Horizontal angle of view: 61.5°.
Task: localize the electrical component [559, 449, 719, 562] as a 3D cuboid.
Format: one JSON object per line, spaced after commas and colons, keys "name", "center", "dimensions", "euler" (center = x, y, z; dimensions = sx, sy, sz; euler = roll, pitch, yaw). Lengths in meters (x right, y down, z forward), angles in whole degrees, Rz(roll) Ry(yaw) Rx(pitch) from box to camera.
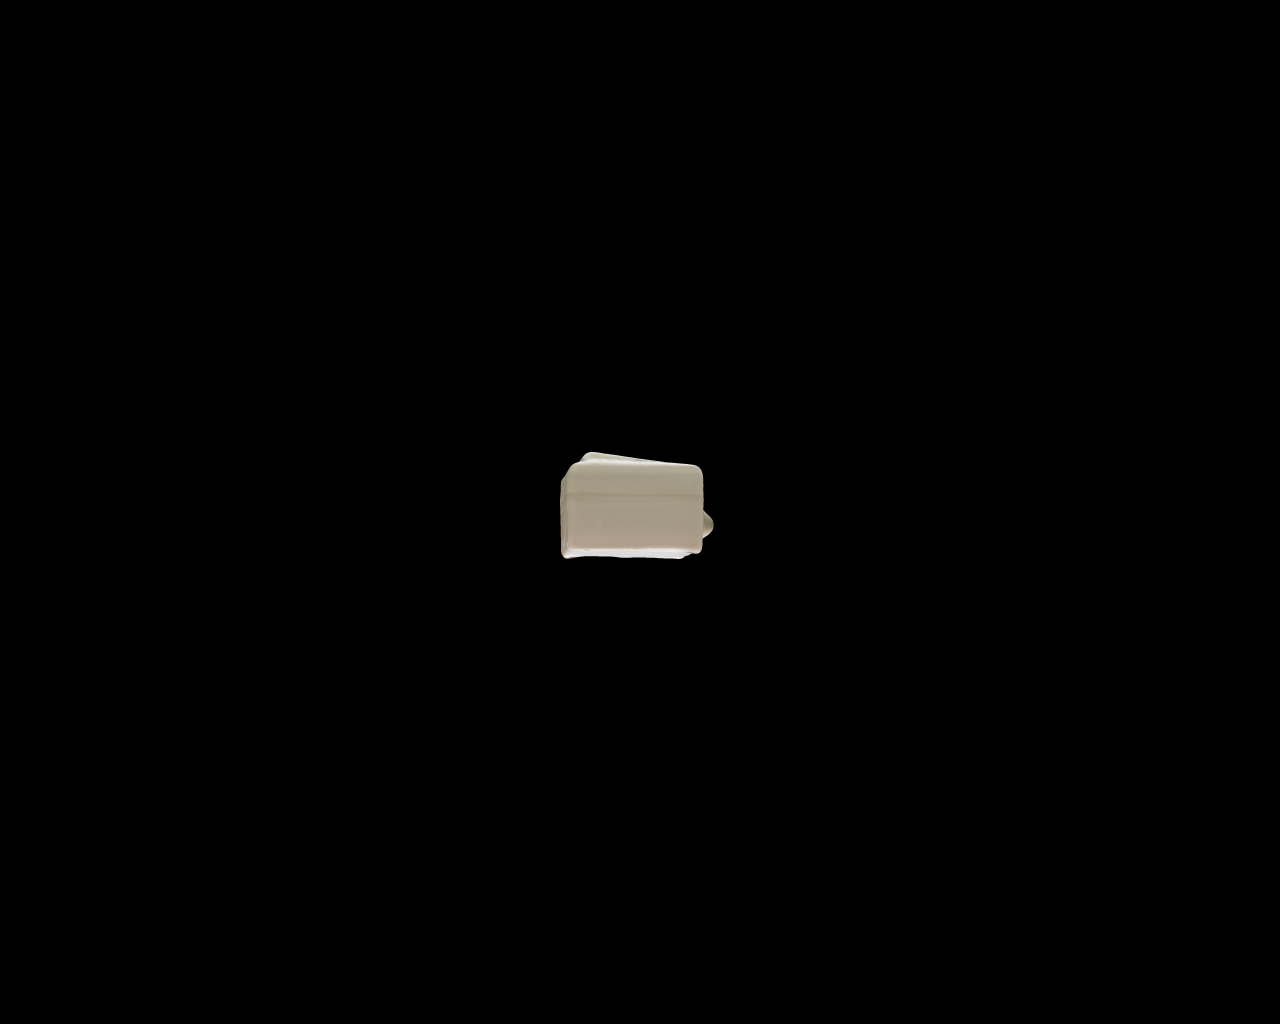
{"name": "electrical component", "center": [0.001, -0.003, 0.650], "dimensions": [0.096, 0.061, 0.061], "euler": [1, -7, -9]}
